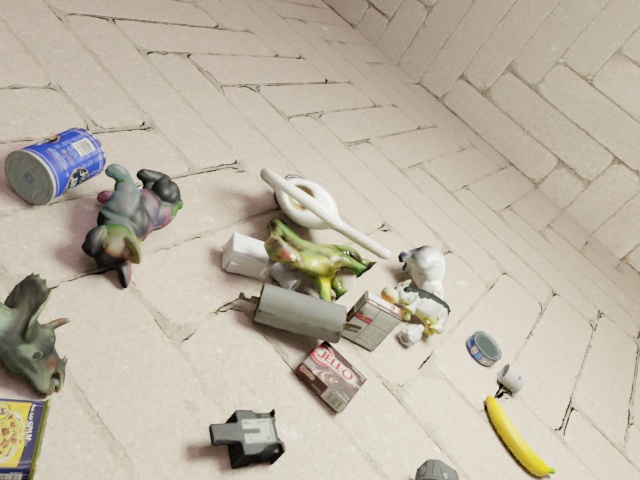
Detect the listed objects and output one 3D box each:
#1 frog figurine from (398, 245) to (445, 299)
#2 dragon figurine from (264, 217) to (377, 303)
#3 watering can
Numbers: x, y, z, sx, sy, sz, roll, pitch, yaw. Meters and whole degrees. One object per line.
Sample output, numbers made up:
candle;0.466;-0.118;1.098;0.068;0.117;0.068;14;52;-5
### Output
frog figurine;0.281;0.097;1.304;0.123;0.162;0.134;-23;-34;-17
dragon figurine;-0.009;0.020;1.148;0.244;0.121;0.412;40;13;8
watering can;0.004;-0.061;1.213;0.346;0.104;0.225;35;0;-8
